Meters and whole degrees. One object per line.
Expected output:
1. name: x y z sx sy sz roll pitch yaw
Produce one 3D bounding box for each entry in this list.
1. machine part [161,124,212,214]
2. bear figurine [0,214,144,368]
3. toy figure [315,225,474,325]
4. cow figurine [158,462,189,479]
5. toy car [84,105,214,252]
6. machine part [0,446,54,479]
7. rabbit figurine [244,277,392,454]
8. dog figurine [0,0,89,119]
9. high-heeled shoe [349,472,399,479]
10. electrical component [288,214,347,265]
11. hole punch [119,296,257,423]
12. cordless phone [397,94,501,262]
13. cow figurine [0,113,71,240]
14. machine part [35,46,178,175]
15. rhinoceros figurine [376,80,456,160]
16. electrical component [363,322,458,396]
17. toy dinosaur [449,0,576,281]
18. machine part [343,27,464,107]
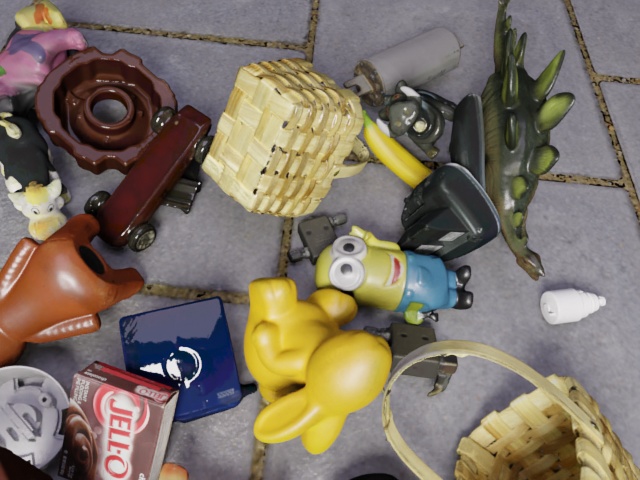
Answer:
1. machine part: -0.190 -0.103 0.737 0.084 0.039 0.139 11 65 10
2. bear figurine: -0.311 0.075 0.580 0.196 0.132 0.120 -38 100 6
3. toy figure: 0.083 0.050 0.632 0.180 0.089 0.082 11 40 -7
4. cow figurine: -0.072 0.288 0.453 0.195 0.085 0.127 20 50 6
5. toy car: -0.209 -0.079 0.681 0.089 0.053 0.202 33 83 14
6. machine part: -0.294 0.252 0.390 0.201 0.200 0.087 -34 62 -23
7. rabbit figurine: -0.007 0.118 0.516 0.121 0.173 0.162 31 74 -34
8. dog figurine: -0.441 -0.237 0.775 0.219 0.108 0.192 -36 64 -21
9. high-heeled shoe: 0.080 0.319 0.440 0.145 0.086 0.249 5 45 -9
10. electrical component: -0.001 -0.002 0.695 0.094 0.021 0.063 -17 59 -15
11. hole punch: -0.143 0.126 0.559 0.142 0.092 0.116 -11 61 -16
12. cordless phone: 0.155 -0.074 0.658 0.089 0.146 0.184 10 73 -10
13. cow figurine: -0.363 -0.083 0.678 0.068 0.098 0.167 -22 60 -25
14. machine part: -0.290 -0.175 0.740 0.179 0.056 0.179 5 74 -18
15. rhinoceros figurine: 0.136 -0.174 0.741 0.112 0.073 0.190 40 25 1
16. electrical component: 0.099 0.133 0.599 0.102 0.045 0.078 5 27 -4
17. toy dinosaur: 0.256 -0.164 0.720 0.105 0.198 0.471 5 57 -5
18. machine part: 0.141 -0.279 0.863 0.243 0.079 0.079 -30 63 -24
